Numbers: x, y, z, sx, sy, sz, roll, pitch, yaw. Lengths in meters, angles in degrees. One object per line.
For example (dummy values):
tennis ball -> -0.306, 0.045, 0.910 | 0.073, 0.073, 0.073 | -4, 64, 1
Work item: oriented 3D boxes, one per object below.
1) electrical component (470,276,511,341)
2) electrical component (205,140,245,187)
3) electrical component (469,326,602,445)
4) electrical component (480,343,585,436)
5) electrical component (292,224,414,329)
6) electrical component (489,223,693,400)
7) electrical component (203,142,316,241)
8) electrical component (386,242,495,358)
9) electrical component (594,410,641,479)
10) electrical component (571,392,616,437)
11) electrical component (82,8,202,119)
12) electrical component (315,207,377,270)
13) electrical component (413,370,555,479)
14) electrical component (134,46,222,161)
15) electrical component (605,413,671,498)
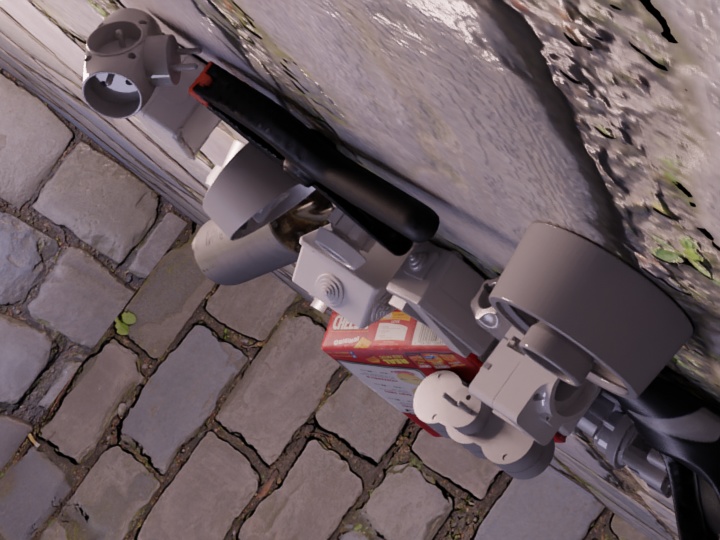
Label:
electrical component -> 0.115, 0.035, 0.793 | 0.062, 0.043, 0.043 | 38, 175, -30
electrical component -> -0.127, -0.099, 1.106 | 0.045, 0.055, 0.045 | 35, 173, 5
electrical component -> 0.129, 0.068, 0.737 | 0.056, 0.089, 0.050 | 31, 172, 46
electrical component -> 0.149, 0.086, 0.915 | 0.096, 0.061, 0.061 | 32, 174, 36
electrical component -> 0.000, 0.000, 0.954 | 0.100, 0.048, 0.100 | 34, -145, 23
electrical component -> 0.122, 0.029, 0.601 | 0.108, 0.060, 0.108 | 36, 174, 4
electrical component -> -0.079, -0.066, 0.885 | 0.064, 0.099, 0.099 | 42, 175, 7
electrical component -> 0.068, 0.022, 0.880 | 0.096, 0.061, 0.062 | 39, 174, -28
electrical component -> 0.256, 0.164, 1.015 | 0.055, 0.045, 0.045 | 33, 174, 32
electrical component -> 0.208, 0.128, 0.986 | 0.076, 0.047, 0.083 | 34, 174, 20
electrical component -> -0.155, -0.152, 0.783 | 0.079, 0.077, 0.044 | -2, 138, 7
electrical component -> -0.005, -0.034, 0.890 | 0.048, 0.055, 0.066 | 34, 174, 20
electrical component -> 0.097, 0.126, 0.930 | 0.138, 0.052, 0.074 | 25, 168, 47
electrical component -> -0.147, -0.136, 0.873 | 0.061, 0.061, 0.096 | 35, 175, 6
electrical component -> 0.246, 0.153, 0.911 | 0.057, 0.058, 0.078 | 29, 172, 34
